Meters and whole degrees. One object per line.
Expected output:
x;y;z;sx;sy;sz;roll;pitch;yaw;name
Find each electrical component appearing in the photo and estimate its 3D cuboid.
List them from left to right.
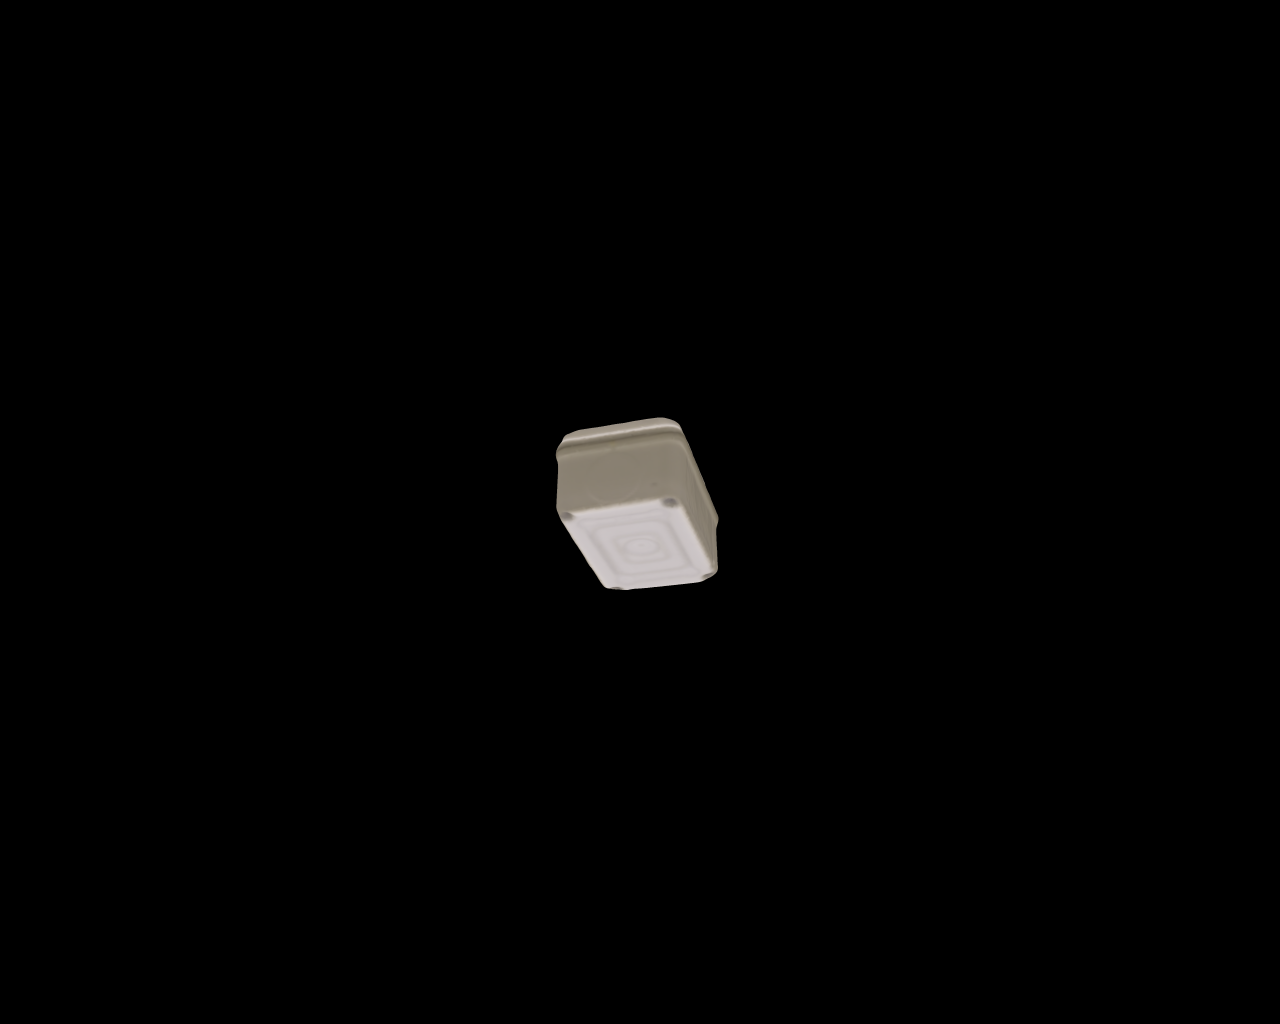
0.001;-0.003;0.650;0.078;0.057;0.113;-8;-31;13;electrical component
